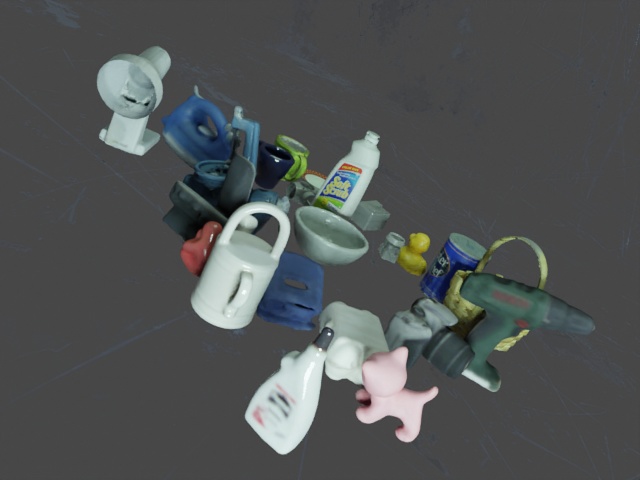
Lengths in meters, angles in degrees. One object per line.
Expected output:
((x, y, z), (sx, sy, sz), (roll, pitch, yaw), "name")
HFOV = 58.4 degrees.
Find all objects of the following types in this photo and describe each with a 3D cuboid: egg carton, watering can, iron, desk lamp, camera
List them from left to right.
((-0.380, -0.291, 1.183), (0.118, 0.213, 0.203), (24, 23, -8), "desk lamp")
((-0.253, -0.242, 1.313), (0.119, 0.141, 0.257), (-2, 37, -49), "iron")
((-0.115, 0.023, 0.852), (0.101, 0.194, 0.172), (8, 30, -39), "watering can")
((0.049, 0.161, 0.906), (0.107, 0.069, 0.150), (20, 24, -17), "egg carton")
((0.200, 0.175, 1.004), (0.136, 0.101, 0.144), (40, 26, 26), "camera")

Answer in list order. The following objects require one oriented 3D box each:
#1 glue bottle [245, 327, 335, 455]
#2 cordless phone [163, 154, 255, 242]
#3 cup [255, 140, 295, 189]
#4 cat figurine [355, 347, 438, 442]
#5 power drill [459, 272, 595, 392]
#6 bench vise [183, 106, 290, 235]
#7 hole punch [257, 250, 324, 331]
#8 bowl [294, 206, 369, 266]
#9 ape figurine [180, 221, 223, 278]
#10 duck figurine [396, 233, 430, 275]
((-0.026, 0.169, 0.675), (0.078, 0.173, 0.037), (36, 25, 19), "glue bottle")
((-0.184, -0.082, 1.003), (0.147, 0.185, 0.094), (36, 24, 18), "cordless phone")
((-0.128, -0.179, 1.381), (0.117, 0.095, 0.092), (41, 26, 27), "cup")
((0.105, 0.207, 0.810), (0.128, 0.117, 0.067), (25, 23, -7), "cat figurine")
((0.339, 0.167, 1.038), (0.229, 0.208, 0.076), (30, 23, 6), "power drill")
((-0.143, -0.135, 1.113), (0.208, 0.219, 0.121), (22, 24, -14), "bench vise")
((-0.045, 0.082, 0.938), (0.109, 0.091, 0.101), (18, 25, -22), "hole punch")
((0.011, 0.004, 1.181), (0.168, 0.074, 0.167), (23, 24, -11), "bowl")
((-0.183, 0.010, 0.934), (0.078, 0.092, 0.076), (16, 26, -26), "ape figurine")
((0.231, 0.026, 1.363), (0.078, 0.086, 0.104), (17, 25, -24), "duck figurine")
